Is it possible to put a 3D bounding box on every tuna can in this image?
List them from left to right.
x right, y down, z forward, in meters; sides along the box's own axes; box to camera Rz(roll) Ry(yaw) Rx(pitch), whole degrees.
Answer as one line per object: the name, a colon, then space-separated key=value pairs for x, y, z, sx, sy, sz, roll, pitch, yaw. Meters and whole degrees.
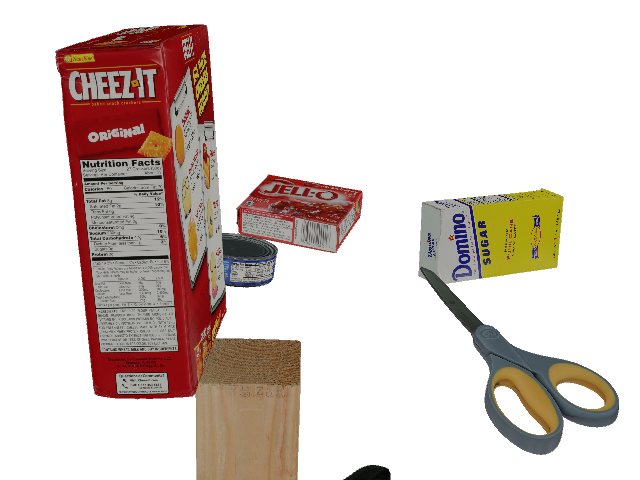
tuna can: x=-0.089 y=0.020 z=1.126 sx=0.086 sy=0.034 sz=0.086 roll=8 pitch=16 yaw=-2

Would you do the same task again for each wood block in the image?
wood block: x=-0.064 y=0.200 z=0.955 sx=0.090 sy=0.206 sz=0.091 roll=2 pitch=20 yaw=-2

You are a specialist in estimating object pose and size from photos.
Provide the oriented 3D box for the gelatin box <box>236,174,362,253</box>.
gelatin box: x=-0.017 y=-0.025 z=0.902 sx=0.089 sy=0.030 sz=0.073 roll=11 pitch=28 yaw=15

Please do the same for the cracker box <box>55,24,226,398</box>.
cracker box: x=-0.110 y=-0.026 z=0.693 sx=0.072 sy=0.214 sz=0.164 roll=-2 pitch=15 yaw=3

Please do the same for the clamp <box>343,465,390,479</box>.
clamp: x=-0.038 y=0.200 z=0.633 sx=0.210 sy=0.036 sz=0.164 roll=-5 pitch=28 yaw=1

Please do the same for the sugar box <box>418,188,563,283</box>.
sugar box: x=0.201 y=-0.005 z=1.256 sx=0.175 sy=0.093 sz=0.048 roll=-8 pitch=18 yaw=-28

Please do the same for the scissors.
scissors: x=0.137 y=0.073 z=0.740 sx=0.096 sy=0.016 sz=0.202 roll=-1 pitch=33 yaw=-9
